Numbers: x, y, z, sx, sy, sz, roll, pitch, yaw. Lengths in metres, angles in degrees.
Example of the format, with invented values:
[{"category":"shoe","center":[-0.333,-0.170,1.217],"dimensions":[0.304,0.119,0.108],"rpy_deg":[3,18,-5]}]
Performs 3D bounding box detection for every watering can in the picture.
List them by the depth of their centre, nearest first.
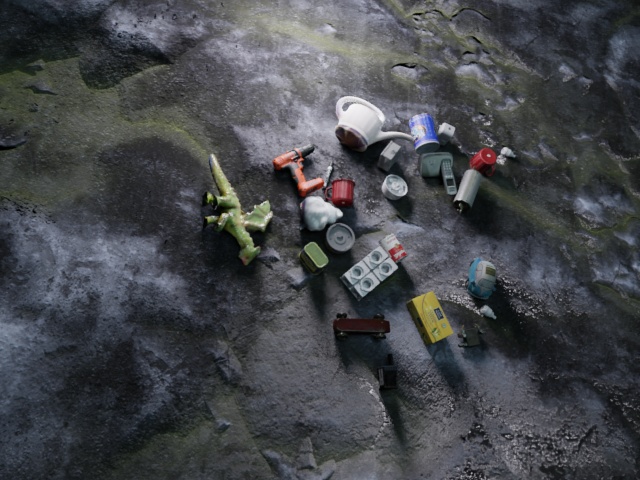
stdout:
[{"category":"watering can","center":[0.203,-0.449,2.100],"dimensions":[0.348,0.102,0.228],"rpy_deg":[34,64,1]}]

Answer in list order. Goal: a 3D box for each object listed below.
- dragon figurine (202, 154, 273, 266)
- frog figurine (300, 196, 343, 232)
[{"category":"dragon figurine","center":[-0.286,-0.112,1.845],"dimensions":[0.242,0.120,0.417],"rpy_deg":[9,66,-30]},{"category":"frog figurine","center":[0.006,-0.095,1.891],"dimensions":[0.159,0.119,0.141],"rpy_deg":[0,49,-3]}]
